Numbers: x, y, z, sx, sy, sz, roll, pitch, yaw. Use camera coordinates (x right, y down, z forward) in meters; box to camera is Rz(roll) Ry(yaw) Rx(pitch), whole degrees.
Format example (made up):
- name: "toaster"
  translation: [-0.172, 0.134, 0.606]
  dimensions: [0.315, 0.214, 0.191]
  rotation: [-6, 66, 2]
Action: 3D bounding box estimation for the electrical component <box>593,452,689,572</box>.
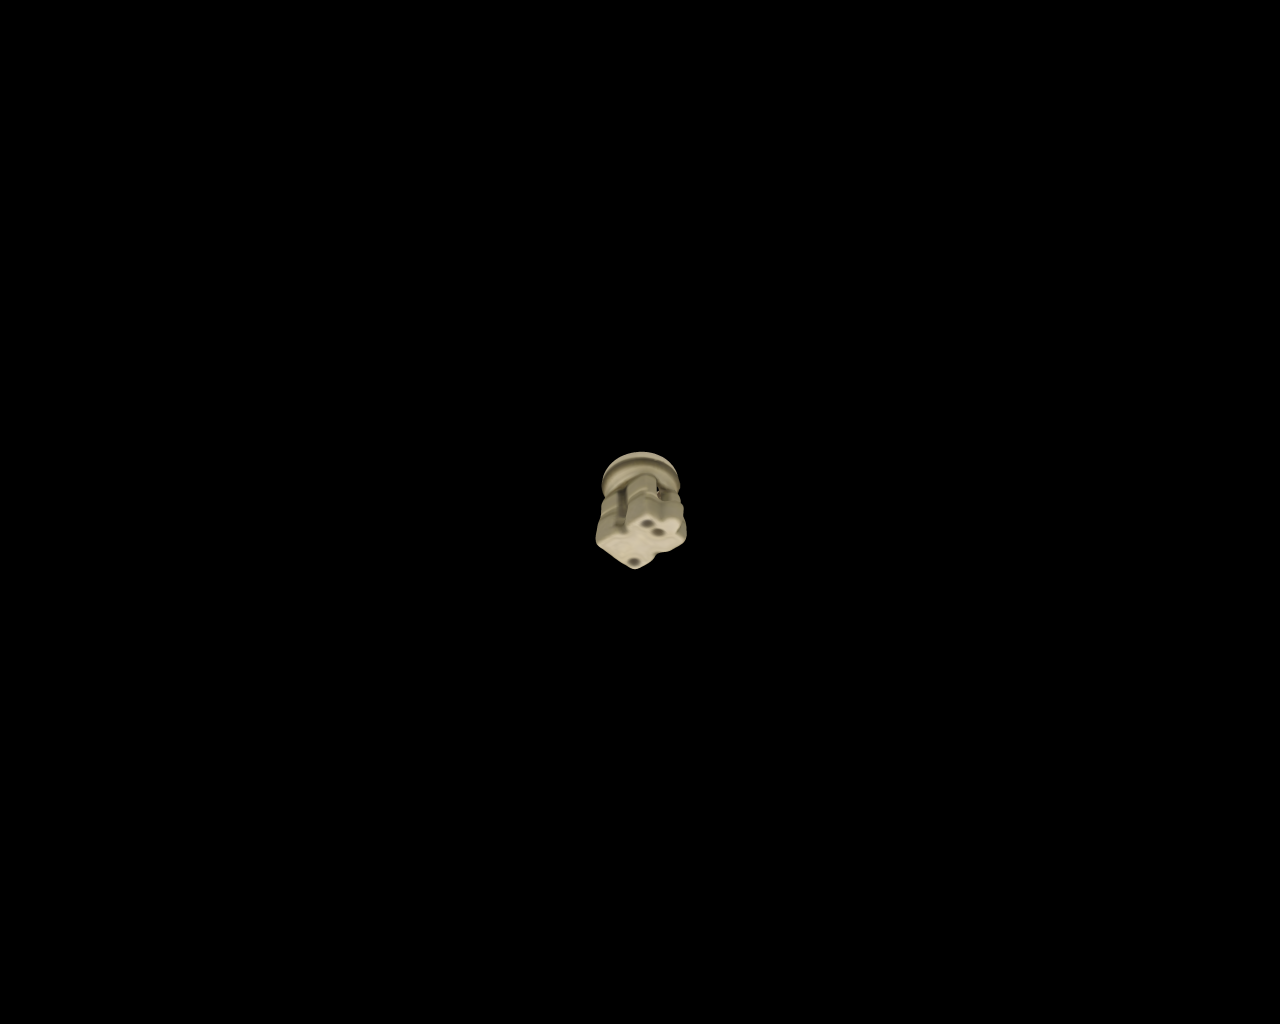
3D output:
- name: "electrical component"
  translation: [0.001, -0.003, 0.650]
  dimensions: [0.066, 0.055, 0.048]
  rotation: [-31, -50, 30]
